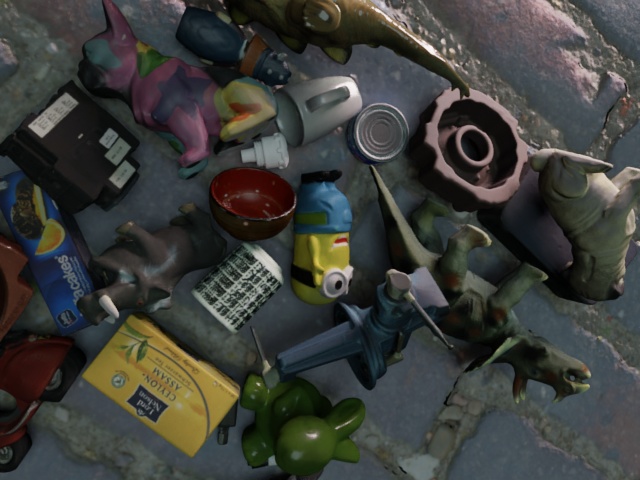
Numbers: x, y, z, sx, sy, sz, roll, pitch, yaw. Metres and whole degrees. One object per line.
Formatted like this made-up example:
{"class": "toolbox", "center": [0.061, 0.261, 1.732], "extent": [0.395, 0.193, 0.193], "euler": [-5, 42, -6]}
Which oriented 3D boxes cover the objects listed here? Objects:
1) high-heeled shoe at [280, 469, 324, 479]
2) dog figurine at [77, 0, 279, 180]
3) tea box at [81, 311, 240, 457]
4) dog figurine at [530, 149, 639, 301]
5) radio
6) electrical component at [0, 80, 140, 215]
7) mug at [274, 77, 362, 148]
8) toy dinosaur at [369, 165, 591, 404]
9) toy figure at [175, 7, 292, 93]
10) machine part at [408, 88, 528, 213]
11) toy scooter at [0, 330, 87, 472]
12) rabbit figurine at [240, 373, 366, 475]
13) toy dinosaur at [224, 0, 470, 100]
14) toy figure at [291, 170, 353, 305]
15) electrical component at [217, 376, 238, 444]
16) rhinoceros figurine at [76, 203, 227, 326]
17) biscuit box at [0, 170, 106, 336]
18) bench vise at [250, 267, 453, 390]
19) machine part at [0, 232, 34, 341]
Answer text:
{"class": "high-heeled shoe", "center": [-0.125, 0.349, 0.734], "extent": [0.249, 0.086, 0.145], "euler": [-33, 69, -28]}
{"class": "dog figurine", "center": [-0.179, -0.198, 0.662], "extent": [0.191, 0.108, 0.219], "euler": [-34, 97, -10]}
{"class": "tea box", "center": [-0.195, 0.178, 0.679], "extent": [0.169, 0.068, 0.098], "euler": [36, 83, -4]}
{"class": "dog figurine", "center": [0.354, -0.019, 0.743], "extent": [0.173, 0.121, 0.190], "euler": [22, 108, 21]}
{"class": "radio", "center": [0.363, -0.013, 0.825], "extent": [0.229, 0.073, 0.131], "euler": [40, 84, -11]}
{"class": "electrical component", "center": [-0.280, -0.099, 0.629], "extent": [0.134, 0.058, 0.115], "euler": [47, 45, -24]}
{"class": "mug", "center": [0.005, -0.182, 0.712], "extent": [0.107, 0.109, 0.080], "euler": [-27, 92, -25]}
{"class": "toy dinosaur", "center": [0.192, 0.075, 0.766], "extent": [0.405, 0.131, 0.192], "euler": [32, 98, -3]}
{"class": "toy figure", "center": [-0.108, -0.248, 0.699], "extent": [0.154, 0.064, 0.058], "euler": [23, 57, -16]}
{"class": "machine part", "center": [0.211, -0.128, 0.768], "extent": [0.179, 0.056, 0.179], "euler": [6, 74, -21]}
{"class": "toy scooter", "center": [-0.381, 0.178, 0.644], "extent": [0.135, 0.075, 0.184], "euler": [35, 89, -12]}
{"class": "rabbit figurine", "center": [-0.023, 0.251, 0.687], "extent": [0.159, 0.170, 0.121], "euler": [7, 92, -14]}
{"class": "toy dinosaur", "center": [-0.010, -0.286, 0.646], "extent": [0.471, 0.198, 0.105], "euler": [27, 95, -4]}
{"class": "toy figure", "center": [0.001, -0.002, 0.727], "extent": [0.082, 0.089, 0.180], "euler": [-5, 91, -31]}
{"class": "electrical component", "center": [-0.145, 0.231, 0.731], "extent": [0.063, 0.021, 0.094], "euler": [6, 92, -14]}
{"class": "rhinoceros figurine", "center": [-0.204, 0.032, 0.652], "extent": [0.190, 0.073, 0.112], "euler": [-31, 92, -33]}
{"class": "biscuit box", "center": [-0.322, 0.012, 0.655], "extent": [0.059, 0.063, 0.202], "euler": [-24, 98, -11]}
{"class": "bench vise", "center": [0.040, 0.126, 0.681], "extent": [0.241, 0.223, 0.129], "euler": [-19, 71, -13]}
{"class": "machine part", "center": [-0.428, 0.056, 0.547], "extent": [0.201, 0.087, 0.200], "euler": [-58, 144, -10]}
